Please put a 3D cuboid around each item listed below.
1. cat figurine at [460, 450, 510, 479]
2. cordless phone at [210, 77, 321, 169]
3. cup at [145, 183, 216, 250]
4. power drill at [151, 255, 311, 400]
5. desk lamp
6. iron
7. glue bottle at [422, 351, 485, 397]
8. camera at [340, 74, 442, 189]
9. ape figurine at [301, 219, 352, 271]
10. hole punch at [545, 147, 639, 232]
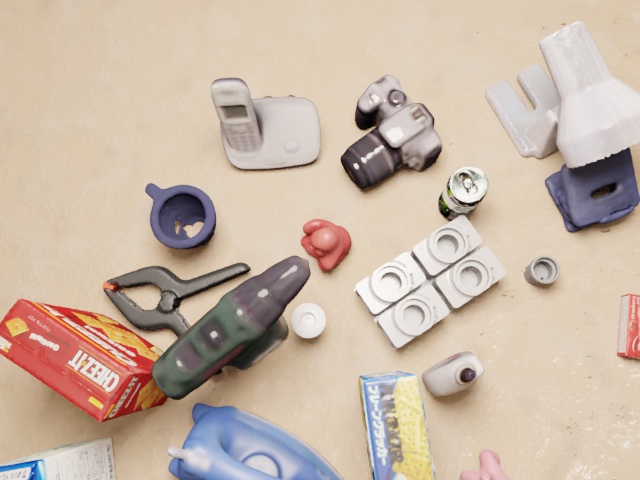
[{"bbox_3d":[0.250,0.334,0.724,0.127,0.118,0.067,40,82,10],"label":"cat figurine"},{"bbox_3d":[-0.075,-0.172,0.807,0.147,0.185,0.094,-7,78,1],"label":"cordless phone"},{"bbox_3d":[-0.198,-0.032,0.829,0.117,0.095,0.092,39,82,9],"label":"cup"},{"bbox_3d":[-0.100,0.112,0.737,0.230,0.208,0.075,-40,79,-6],"label":"power drill"},{"bbox_3d":[0.334,-0.184,0.780,0.118,0.213,0.203,-28,78,-4],"label":"desk lamp"},{"bbox_3d":[-0.071,0.303,0.730,0.258,0.141,0.119,20,80,6],"label":"iron"},{"bbox_3d":[0.176,0.171,0.732,0.078,0.173,0.037,-31,78,-4],"label":"glue bottle"},{"bbox_3d":[0.090,-0.152,0.840,0.137,0.101,0.143,-36,79,-5],"label":"camera"},{"bbox_3d":[0.007,0.003,0.815,0.076,0.092,0.078,-5,78,1],"label":"ape figurine"},{"bbox_3d":[0.397,-0.073,0.817,0.108,0.091,0.101,-21,78,-2],"label":"hole punch"}]
